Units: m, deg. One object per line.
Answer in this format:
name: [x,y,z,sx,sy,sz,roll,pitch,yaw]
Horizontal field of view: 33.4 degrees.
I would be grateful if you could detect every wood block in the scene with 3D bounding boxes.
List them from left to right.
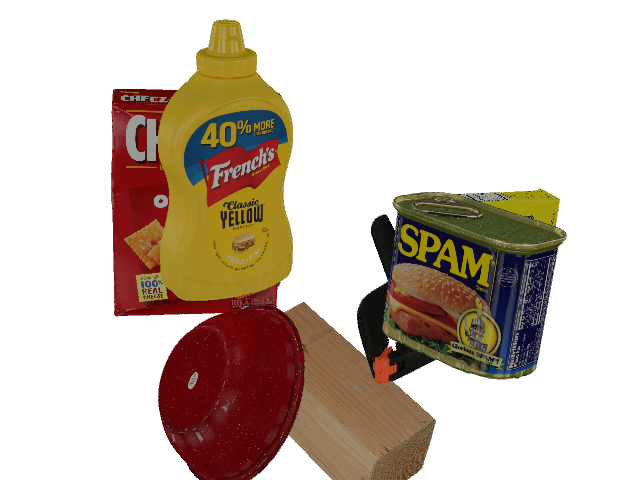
wood block: [0.014,0.172,1.139,0.090,0.090,0.206,-27,52,-33]

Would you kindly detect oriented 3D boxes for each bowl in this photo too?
bowl: [-0.087,0.123,0.896,0.055,0.162,0.162,26,-16,-38]

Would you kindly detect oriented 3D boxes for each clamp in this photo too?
clamp: [0.083,0.047,0.944,0.165,0.036,0.209,17,40,26]

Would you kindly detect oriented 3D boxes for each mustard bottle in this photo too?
mustard bottle: [-0.065,-0.057,0.744,0.096,0.192,0.058,-11,26,-27]

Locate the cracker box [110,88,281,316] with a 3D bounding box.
cracker box: [-0.120,-0.035,1.040,0.164,0.214,0.072,0,21,-10]

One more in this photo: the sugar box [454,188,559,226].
sugar box: [0.193,-0.008,1.259,0.176,0.093,0.048,-5,21,-25]

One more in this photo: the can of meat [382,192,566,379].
can of meat: [0.086,0.025,0.624,0.057,0.084,0.102,-11,24,-43]

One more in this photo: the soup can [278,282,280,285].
soup can: [-0.081,0.004,1.257,0.068,0.102,0.068,1,24,-1]
